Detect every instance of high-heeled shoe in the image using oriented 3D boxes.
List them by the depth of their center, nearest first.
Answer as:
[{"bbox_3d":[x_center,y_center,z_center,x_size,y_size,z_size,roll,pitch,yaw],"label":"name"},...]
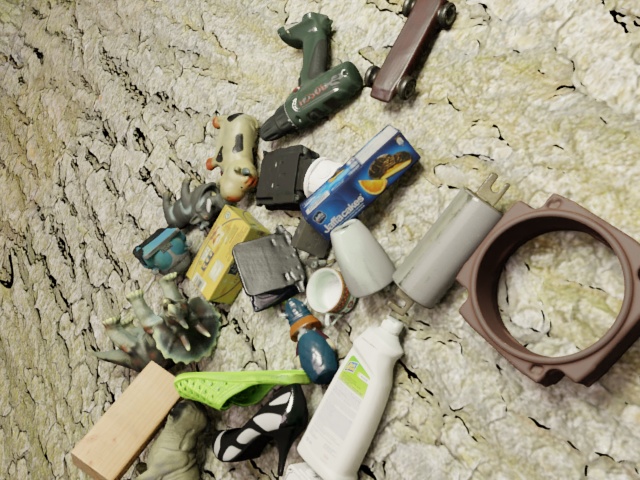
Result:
[{"bbox_3d":[-0.111,0.299,0.903,0.249,0.086,0.145,-5,75,48],"label":"high-heeled shoe"}]

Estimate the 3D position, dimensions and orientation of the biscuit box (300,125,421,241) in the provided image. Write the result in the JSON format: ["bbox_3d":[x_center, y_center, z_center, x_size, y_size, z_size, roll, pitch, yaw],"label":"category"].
[{"bbox_3d":[0.061,-0.090,0.859,0.202,0.062,0.059,-42,24,7],"label":"biscuit box"}]

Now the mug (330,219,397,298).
[{"bbox_3d":[0.061,0.020,0.836,0.081,0.109,0.107,-26,103,5],"label":"mug"}]

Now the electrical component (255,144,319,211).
[{"bbox_3d":[-0.054,-0.114,1.002,0.134,0.058,0.115,-1,79,39],"label":"electrical component"}]

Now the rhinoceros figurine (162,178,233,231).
[{"bbox_3d":[-0.265,-0.071,1.150,0.190,0.073,0.112,-15,67,35],"label":"rhinoceros figurine"}]

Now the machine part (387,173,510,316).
[{"bbox_3d":[0.183,0.012,0.764,0.243,0.079,0.079,-54,52,13],"label":"machine part"}]

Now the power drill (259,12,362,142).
[{"bbox_3d":[-0.035,-0.314,1.028,0.232,0.086,0.207,-17,64,33],"label":"power drill"}]

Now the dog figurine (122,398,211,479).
[{"bbox_3d":[-0.244,0.407,0.983,0.172,0.121,0.190,41,94,-7],"label":"dog figurine"}]

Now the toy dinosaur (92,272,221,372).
[{"bbox_3d":[-0.340,0.207,1.107,0.405,0.131,0.192,-44,74,37],"label":"toy dinosaur"}]

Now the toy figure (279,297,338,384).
[{"bbox_3d":[-0.020,0.165,0.897,0.057,0.064,0.155,102,149,-46],"label":"toy figure"}]

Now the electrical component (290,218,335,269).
[{"bbox_3d":[-0.003,-0.002,0.927,0.102,0.078,0.045,-62,26,0],"label":"electrical component"}]

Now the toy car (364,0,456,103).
[{"bbox_3d":[0.150,-0.318,0.897,0.089,0.053,0.202,28,92,30],"label":"toy car"}]

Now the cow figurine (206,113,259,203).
[{"bbox_3d":[-0.165,-0.167,1.090,0.127,0.085,0.195,-9,67,36],"label":"cow figurine"}]

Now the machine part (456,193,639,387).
[{"bbox_3d":[0.287,0.061,0.661,0.201,0.087,0.202,-54,53,13],"label":"machine part"}]

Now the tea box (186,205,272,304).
[{"bbox_3d":[-0.179,0.029,1.055,0.098,0.068,0.169,42,103,37],"label":"tea box"}]

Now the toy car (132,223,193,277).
[{"bbox_3d":[-0.332,0.034,1.150,0.109,0.102,0.162,-43,16,-23],"label":"toy car"}]

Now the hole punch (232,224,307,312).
[{"bbox_3d":[-0.090,0.058,0.971,0.116,0.092,0.142,-16,60,-12],"label":"hole punch"}]
